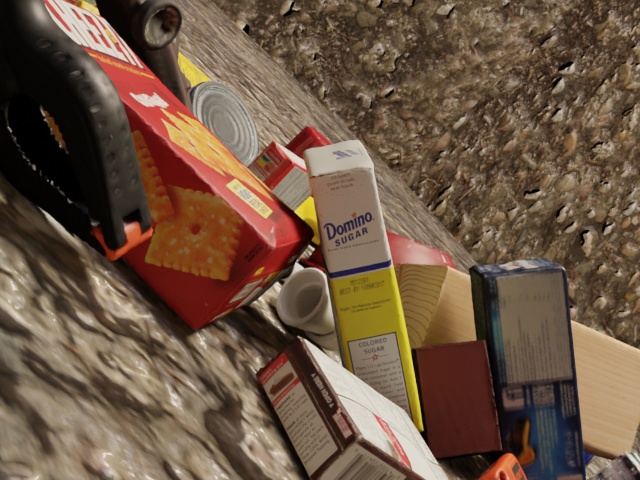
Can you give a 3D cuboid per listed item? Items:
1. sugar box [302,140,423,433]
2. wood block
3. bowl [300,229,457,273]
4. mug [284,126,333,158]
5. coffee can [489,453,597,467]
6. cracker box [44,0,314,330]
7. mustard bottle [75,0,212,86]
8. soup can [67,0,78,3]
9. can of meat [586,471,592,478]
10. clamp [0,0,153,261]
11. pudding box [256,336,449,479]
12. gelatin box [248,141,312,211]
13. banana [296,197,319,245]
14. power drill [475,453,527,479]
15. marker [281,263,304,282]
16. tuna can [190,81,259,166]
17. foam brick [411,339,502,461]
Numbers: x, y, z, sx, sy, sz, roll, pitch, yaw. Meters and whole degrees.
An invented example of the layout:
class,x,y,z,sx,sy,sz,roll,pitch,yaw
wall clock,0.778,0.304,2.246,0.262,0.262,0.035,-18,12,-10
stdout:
class,x,y,z,sx,sy,sz,roll,pitch,yaw
sugar box,0.027,0.030,0.688,0.093,0.048,0.176,-103,-176,-74
wood block,0.151,0.097,0.846,0.205,0.091,0.090,23,-8,-21
bowl,0.066,0.022,0.973,0.162,0.055,0.162,21,2,-1
mug,-0.004,-0.061,1.165,0.117,0.081,0.093,47,8,10
coffee can,0.201,0.164,1.005,0.103,0.103,0.140,51,10,33
cracker box,-0.106,-0.052,0.633,0.214,0.072,0.164,46,7,4
mustard bottle,-0.147,-0.148,0.952,0.191,0.058,0.096,39,20,-39
soup can,-0.221,-0.251,0.933,0.068,0.102,0.068,44,9,-9
can of meat,0.246,0.252,0.961,0.102,0.057,0.084,40,8,-38
clamp,-0.152,-0.082,0.509,0.036,0.165,0.210,-37,104,-42
pudding box,0.024,0.113,0.593,0.113,0.039,0.090,41,8,-39
gelatin box,-0.042,-0.041,0.898,0.030,0.073,0.089,48,8,17
banana,-0.015,-0.016,1.062,0.069,0.037,0.197,66,13,8
power drill,0.152,0.221,0.640,0.188,0.057,0.184,50,5,12
marker,-0.054,0.002,0.817,0.121,0.020,0.020,38,11,-42
tuna can,-0.090,-0.091,0.904,0.086,0.034,0.086,33,46,-42
foam brick,0.091,0.110,0.731,0.053,0.051,0.078,86,-3,-78
